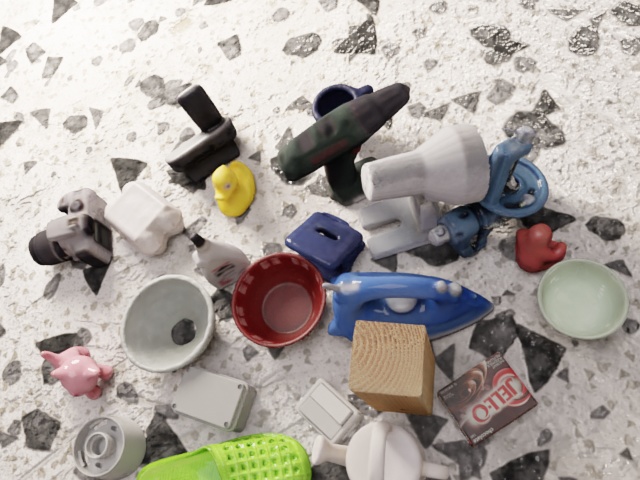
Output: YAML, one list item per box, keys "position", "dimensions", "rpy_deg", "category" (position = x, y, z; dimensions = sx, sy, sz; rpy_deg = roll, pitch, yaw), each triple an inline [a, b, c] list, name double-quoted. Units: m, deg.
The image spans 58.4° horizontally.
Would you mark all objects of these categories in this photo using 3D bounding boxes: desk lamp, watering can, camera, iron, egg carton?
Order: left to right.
- position: [-0.478, -0.016, 1.079]
  dimensions: [0.136, 0.101, 0.143]
  rpy_deg: [-17, 64, 7]
  category: "camera"
- position: [-0.329, -0.041, 1.070]
  dimensions: [0.150, 0.069, 0.107]
  rpy_deg: [34, 79, 24]
  category: "egg carton"
- position: [0.077, 0.294, 0.754]
  dimensions: [0.172, 0.194, 0.101]
  rpy_deg: [-17, 64, 7]
  category: "watering can"
- position: [0.130, 0.085, 0.860]
  dimensions: [0.257, 0.142, 0.118]
  rpy_deg: [-4, 66, 13]
  category: "iron"
- position: [0.151, -0.072, 0.882]
  dimensions: [0.203, 0.214, 0.118]
  rpy_deg: [-19, 64, 6]
  category: "desk lamp"

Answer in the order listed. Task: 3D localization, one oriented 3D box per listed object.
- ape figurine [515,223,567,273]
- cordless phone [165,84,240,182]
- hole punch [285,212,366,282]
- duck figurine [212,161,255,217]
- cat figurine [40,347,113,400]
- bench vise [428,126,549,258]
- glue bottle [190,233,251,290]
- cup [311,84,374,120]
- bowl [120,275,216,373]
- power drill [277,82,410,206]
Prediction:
- position: [0.332, 0.006, 0.871]
  dimensions: [0.076, 0.092, 0.077]
  rpy_deg: [-42, 64, -6]
  category: "ape figurine"
- position: [-0.238, -0.203, 1.052]
  dimensions: [0.147, 0.185, 0.094]
  rpy_deg: [-38, 64, -3]
  category: "cordless phone"
- position: [0.009, 0.003, 0.954]
  dimensions: [0.108, 0.091, 0.101]
  rpy_deg: [27, 76, 23]
  category: "hole punch"
- position: [-0.165, -0.105, 1.047]
  dimensions: [0.077, 0.086, 0.104]
  rpy_deg: [5, 69, 16]
  category: "duck figurine"
- position: [-0.409, 0.217, 0.952]
  dimensions: [0.127, 0.118, 0.067]
  rpy_deg: [23, 75, 22]
  category: "cat figurine"
- position: [0.259, -0.063, 0.847]
  dimensions: [0.121, 0.220, 0.207]
  rpy_deg: [34, 79, 24]
  category: "bench vise"
- position: [-0.174, 0.028, 0.943]
  dimensions: [0.078, 0.173, 0.037]
  rpy_deg: [-35, 63, -2]
  category: "glue bottle"
- position: [0.050, -0.228, 1.041]
  dimensions: [0.118, 0.095, 0.091]
  rpy_deg: [-31, 63, 0]
  category: "cup"
- position: [-0.244, 0.147, 0.965]
  dimensions: [0.167, 0.075, 0.167]
  rpy_deg: [-5, 66, 12]
  category: "bowl"
- position: [0.051, -0.146, 0.942]
  dimensions: [0.229, 0.209, 0.075]
  rpy_deg: [-26, 63, 2]
  category: "power drill"
